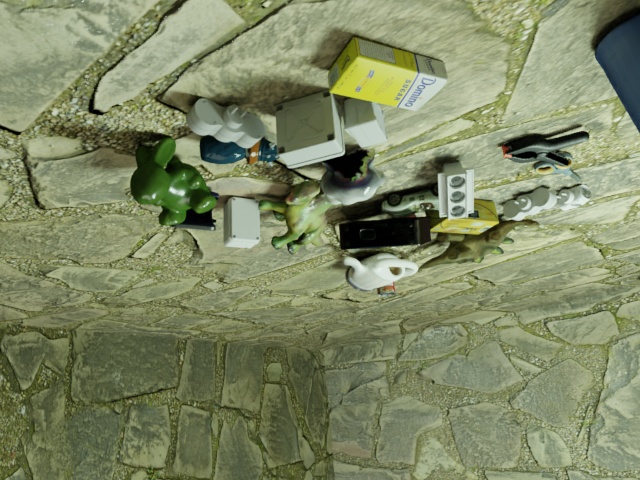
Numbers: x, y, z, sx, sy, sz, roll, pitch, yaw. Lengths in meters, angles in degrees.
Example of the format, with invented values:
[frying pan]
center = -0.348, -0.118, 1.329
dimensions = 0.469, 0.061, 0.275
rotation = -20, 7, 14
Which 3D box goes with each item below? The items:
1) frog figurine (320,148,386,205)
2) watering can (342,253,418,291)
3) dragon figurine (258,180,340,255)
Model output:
[frog figurine]
center = 0.073, -0.116, 1.119
dimensions = 0.137, 0.125, 0.156
rotation = -24, 147, -4
[watering can]
center = 0.165, 0.099, 1.731
dimensions = 0.347, 0.106, 0.221
rotation = 8, 157, -34
[dragon figurine]
center = 0.004, -0.065, 1.282
dimensions = 0.241, 0.124, 0.408
rotation = -23, 164, 20
